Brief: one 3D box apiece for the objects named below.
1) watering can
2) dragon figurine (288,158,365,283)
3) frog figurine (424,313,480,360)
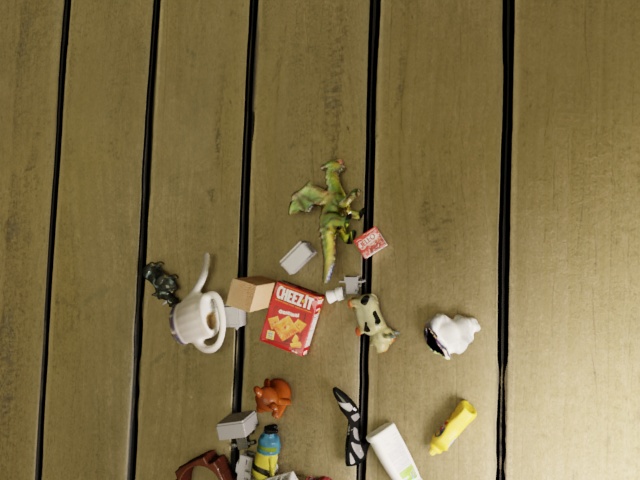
[{"bbox_3d":[-0.439,0.236,1.843,0.223,0.103,0.352,-21,72,23],"label":"watering can"},{"bbox_3d":[0.005,-0.087,1.724,0.244,0.121,0.412,22,83,23],"label":"dragon figurine"},{"bbox_3d":[0.408,0.283,1.600,0.161,0.120,0.139,-30,67,-22],"label":"frog figurine"}]
